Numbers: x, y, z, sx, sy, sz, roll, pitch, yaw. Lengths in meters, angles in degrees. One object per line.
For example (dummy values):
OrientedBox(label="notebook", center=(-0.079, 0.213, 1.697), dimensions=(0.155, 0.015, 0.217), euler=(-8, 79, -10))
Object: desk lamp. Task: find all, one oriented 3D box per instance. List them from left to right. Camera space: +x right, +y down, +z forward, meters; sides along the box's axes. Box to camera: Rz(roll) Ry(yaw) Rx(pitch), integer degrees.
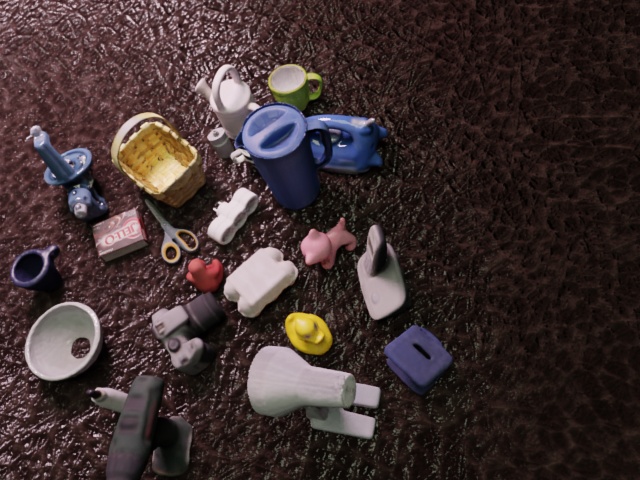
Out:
OrientedBox(label="desk lamp", center=(-0.005, 0.269, 1.014), dimensions=(0.203, 0.214, 0.118), euler=(6, 67, 14))

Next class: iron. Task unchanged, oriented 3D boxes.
OrientedBox(label="iron", center=(0.017, -0.236, 1.287), dimensions=(0.257, 0.142, 0.119), euler=(6, 66, 13))

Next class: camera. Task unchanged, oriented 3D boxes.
OrientedBox(label="camera", center=(-0.259, 0.178, 1.167), dimensions=(0.137, 0.101, 0.143), euler=(-36, 64, -7))

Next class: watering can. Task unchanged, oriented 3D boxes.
OrientedBox(label="watering can", center=(-0.213, -0.328, 1.343), dimensions=(0.172, 0.194, 0.101), euler=(2, 65, 12))

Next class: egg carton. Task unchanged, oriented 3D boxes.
OrientedBox(label="egg carton", center=(-0.124, 0.088, 1.202), dimensions=(0.150, 0.069, 0.107), euler=(-43, 65, -10))

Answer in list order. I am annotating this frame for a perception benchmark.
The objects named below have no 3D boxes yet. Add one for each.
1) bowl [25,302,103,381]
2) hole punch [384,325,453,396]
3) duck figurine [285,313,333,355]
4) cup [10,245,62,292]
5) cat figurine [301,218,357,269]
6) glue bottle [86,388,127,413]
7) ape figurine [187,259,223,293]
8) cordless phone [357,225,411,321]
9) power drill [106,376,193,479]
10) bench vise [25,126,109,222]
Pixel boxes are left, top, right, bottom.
OrientedBox(label="bowl", center=(-0.526, 0.221, 1.211), dimensions=(0.167, 0.075, 0.167), euler=(-4, 65, 9))
OrientedBox(label="hole punch", center=(0.184, 0.218, 1.072), dimensions=(0.101, 0.091, 0.108), euler=(-44, 65, -11))
OrientedBox(label="duck figurine", center=(-0.028, 0.177, 1.133), dimensions=(0.104, 0.086, 0.077), euler=(33, 75, 23))
OrientedBox(label="cup", center=(-0.617, 0.068, 1.288), dimensions=(0.091, 0.095, 0.118), euler=(37, 76, 23))
OrientedBox(label="cat figurine", center=(0.011, 0.004, 1.189), dimensions=(0.128, 0.118, 0.067), euler=(-42, 65, -10))
OrientedBox(label="glue bottle", center=(-0.396, 0.305, 1.092), dimensions=(0.078, 0.173, 0.037), euler=(9, 67, 15))
OrientedBox(label="ape figurine", center=(-0.250, 0.069, 1.221), dimensions=(0.077, 0.092, 0.076), euler=(-9, 64, 7))
OrientedBox(label="cordless phone", center=(0.118, 0.063, 1.104), dimensions=(0.094, 0.185, 0.147), euler=(-18, 63, 2))
OrientedBox(label="power drill", center=(-0.304, 0.369, 1.026), dimensions=(0.075, 0.209, 0.229), euler=(-3, 65, 9))
OrientedBox(label="bench vise", center=(-0.570, -0.157, 1.315), dimensions=(0.121, 0.220, 0.207), euler=(-41, 65, -9))
